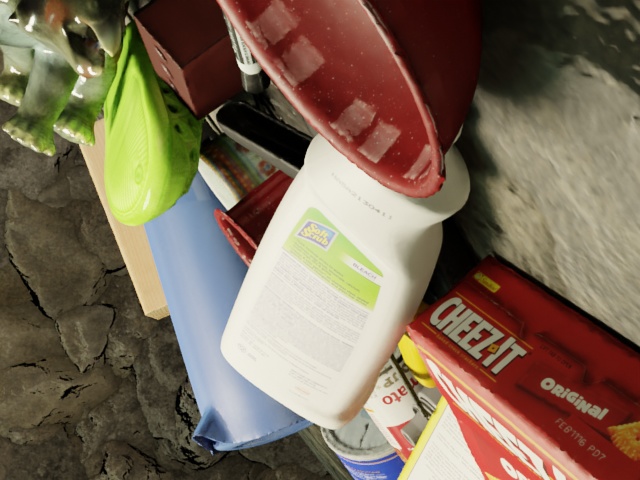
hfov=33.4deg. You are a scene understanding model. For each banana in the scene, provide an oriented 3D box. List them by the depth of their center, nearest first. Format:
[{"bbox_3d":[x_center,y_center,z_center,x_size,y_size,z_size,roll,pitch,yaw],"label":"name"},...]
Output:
[{"bbox_3d":[0.068,0.063,0.708,0.198,0.037,0.069,66,-165,-80],"label":"banana"}]

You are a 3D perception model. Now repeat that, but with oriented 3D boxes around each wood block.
[{"bbox_3d":[-0.174,-0.030,1.129,0.090,0.091,0.206,90,158,-82],"label":"wood block"}]

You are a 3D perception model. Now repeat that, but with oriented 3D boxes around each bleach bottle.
[{"bbox_3d":[0.020,0.012,0.563,0.102,0.068,0.251,32,145,2],"label":"bleach bottle"}]

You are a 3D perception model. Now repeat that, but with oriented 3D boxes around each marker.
[{"bbox_3d":[-0.045,-0.122,0.643,0.020,0.020,0.121,47,169,18],"label":"marker"}]

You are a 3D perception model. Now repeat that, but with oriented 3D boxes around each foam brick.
[{"bbox_3d":[-0.080,-0.125,0.691,0.053,0.051,0.078,48,169,16],"label":"foam brick"}]

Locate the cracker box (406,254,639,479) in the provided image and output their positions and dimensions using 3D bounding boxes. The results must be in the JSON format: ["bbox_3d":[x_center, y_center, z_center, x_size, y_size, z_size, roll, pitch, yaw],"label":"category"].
[{"bbox_3d":[0.147,0.131,0.567,0.164,0.072,0.213,38,163,49],"label":"cracker box"}]

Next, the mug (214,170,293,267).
[{"bbox_3d":[-0.005,0.001,0.725,0.117,0.081,0.093,54,169,-17],"label":"mug"}]

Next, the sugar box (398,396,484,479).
[{"bbox_3d":[0.100,0.194,0.767,0.093,0.048,0.176,43,127,30],"label":"sugar box"}]

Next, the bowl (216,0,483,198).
[{"bbox_3d":[0.011,-0.095,0.405,0.162,0.055,0.162,48,169,12],"label":"bowl"}]

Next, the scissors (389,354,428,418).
[{"bbox_3d":[0.030,0.045,0.805,0.096,0.016,0.202,65,175,-30],"label":"scissors"}]

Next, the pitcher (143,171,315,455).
[{"bbox_3d":[-0.062,0.053,0.934,0.149,0.145,0.243,18,-130,-76],"label":"pitcher"}]

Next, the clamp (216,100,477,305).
[{"bbox_3d":[0.017,-0.033,0.624,0.210,0.036,0.165,49,162,-5],"label":"clamp"}]

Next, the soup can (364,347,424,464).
[{"bbox_3d":[0.073,0.134,0.893,0.102,0.068,0.069,55,169,-18],"label":"soup can"}]

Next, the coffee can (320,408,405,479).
[{"bbox_3d":[0.073,0.199,1.019,0.103,0.102,0.140,39,165,47],"label":"coffee can"}]

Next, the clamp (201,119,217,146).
[{"bbox_3d":[-0.151,-0.139,0.979,0.171,0.039,0.120,43,172,17],"label":"clamp"}]
